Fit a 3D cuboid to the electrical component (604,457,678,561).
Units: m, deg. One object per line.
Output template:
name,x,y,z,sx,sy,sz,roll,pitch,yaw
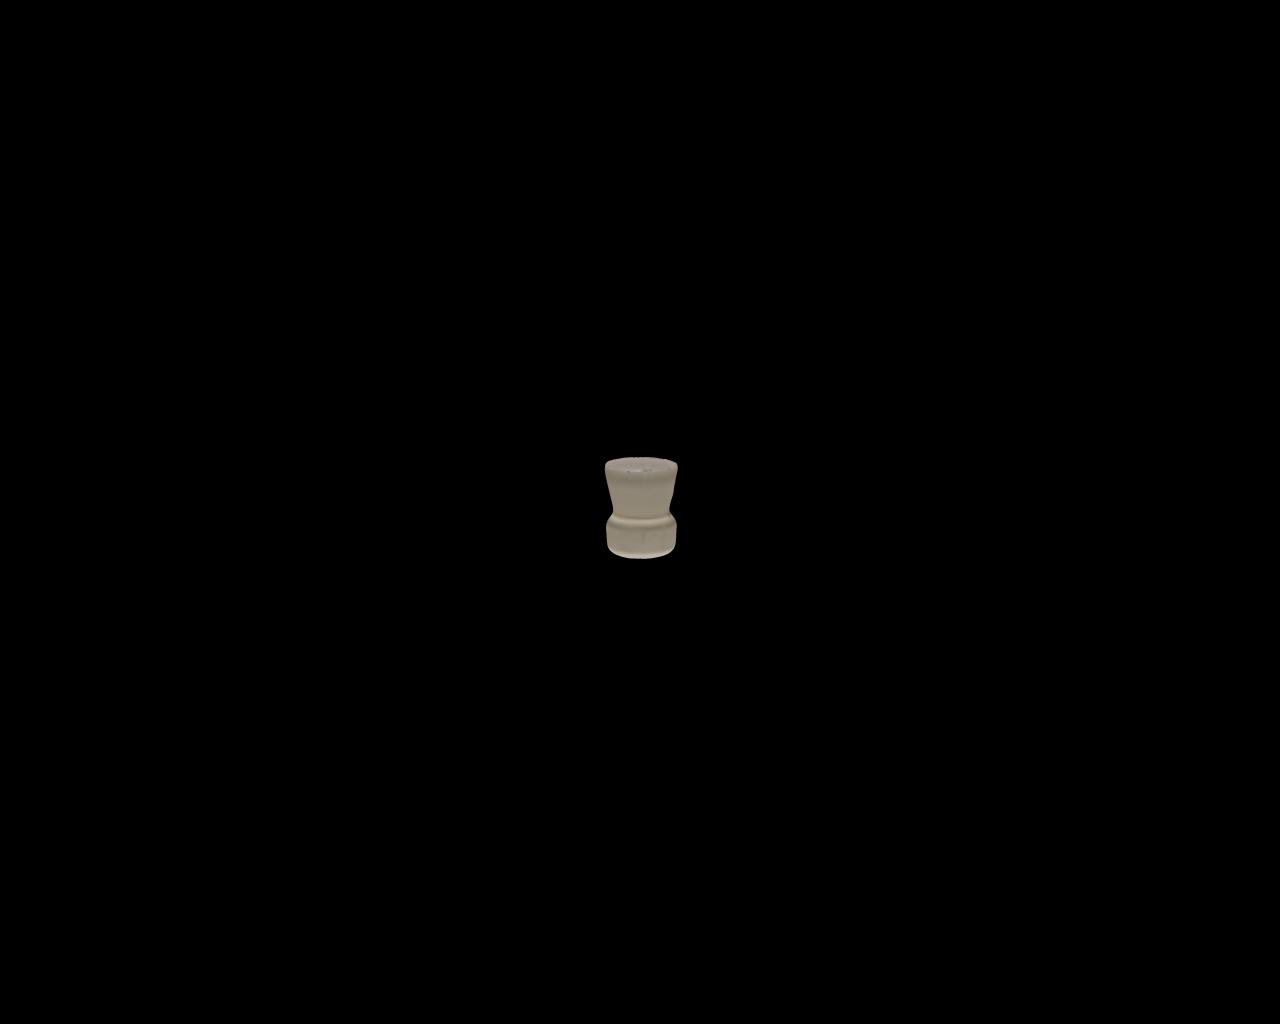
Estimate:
electrical component,0.001,-0.003,0.650,0.045,0.055,0.045,0,14,0
